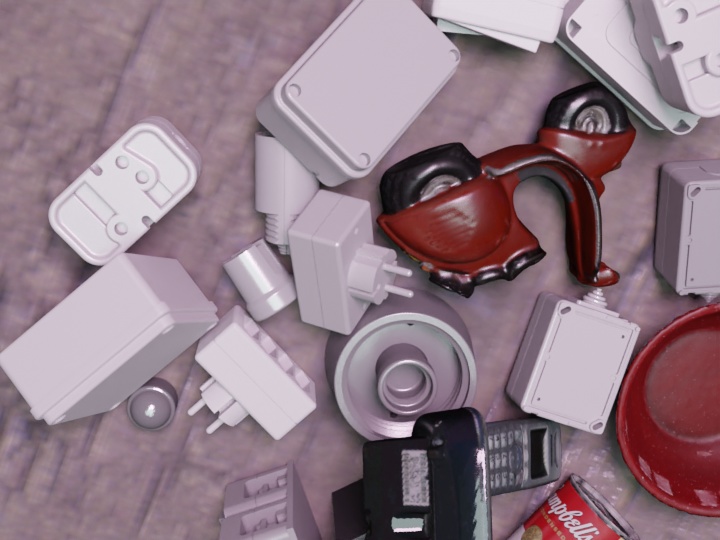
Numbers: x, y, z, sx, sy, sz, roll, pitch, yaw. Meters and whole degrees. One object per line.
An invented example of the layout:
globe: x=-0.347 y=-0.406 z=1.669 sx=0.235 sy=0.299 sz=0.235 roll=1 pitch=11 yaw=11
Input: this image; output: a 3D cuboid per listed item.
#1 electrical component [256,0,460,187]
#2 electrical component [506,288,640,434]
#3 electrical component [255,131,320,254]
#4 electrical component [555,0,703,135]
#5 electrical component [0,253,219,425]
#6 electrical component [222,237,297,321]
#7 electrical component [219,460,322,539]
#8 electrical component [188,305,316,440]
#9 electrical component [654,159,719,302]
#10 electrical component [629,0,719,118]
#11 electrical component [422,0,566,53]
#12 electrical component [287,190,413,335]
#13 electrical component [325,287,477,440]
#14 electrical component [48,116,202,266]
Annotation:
electrical component: x=0.000 y=-0.117 z=0.679 sx=0.078 sy=0.057 sz=0.113 roll=44 pitch=71 yaw=-13
electrical component: x=0.149 y=0.057 z=0.757 sx=0.062 sy=0.061 sz=0.096 roll=18 pitch=95 yaw=-8
electrical component: x=-0.049 y=-0.051 z=0.722 sx=0.043 sy=0.043 sz=0.081 roll=0 pitch=104 yaw=-4
electrical component: x=0.189 y=-0.152 z=0.705 sx=0.113 sy=0.057 sz=0.078 roll=39 pitch=99 yaw=-12
electrical component: x=-0.160 y=0.043 z=0.701 sx=0.109 sy=0.109 sz=0.056 roll=-39 pitch=83 yaw=6
electrical component: x=-0.068 y=0.006 z=0.738 sx=0.040 sy=0.040 sz=0.046 roll=-33 pitch=99 yaw=5
electrical component: x=-0.046 y=0.247 z=0.765 sx=0.060 sy=0.105 sz=0.186 roll=-18 pitch=104 yaw=1
electrical component: x=-0.086 y=0.083 z=0.751 sx=0.076 sy=0.047 sz=0.083 roll=-41 pitch=103 yaw=7
electrical component: x=0.241 y=-0.026 z=0.742 sx=0.062 sy=0.061 sz=0.096 roll=-4 pitch=112 yaw=-3
electrical component: x=0.201 y=-0.144 z=0.646 sx=0.054 sy=0.059 sz=0.095 roll=-23 pitch=105 yaw=3
electrical component: x=0.079 y=-0.178 z=0.689 sx=0.096 sy=0.061 sz=0.061 roll=11 pitch=103 yaw=-7
electrical component: x=0.000 y=0.000 z=0.706 sx=0.076 sy=0.047 sz=0.083 roll=16 pitch=137 yaw=22
electrical component: x=0.030 y=0.072 z=0.749 sx=0.108 sy=0.060 sz=0.108 roll=-1 pitch=104 yaw=-4
electrical component: x=-0.152 y=-0.054 z=0.706 sx=0.095 sy=0.059 sz=0.053 roll=-42 pitch=103 yaw=7
